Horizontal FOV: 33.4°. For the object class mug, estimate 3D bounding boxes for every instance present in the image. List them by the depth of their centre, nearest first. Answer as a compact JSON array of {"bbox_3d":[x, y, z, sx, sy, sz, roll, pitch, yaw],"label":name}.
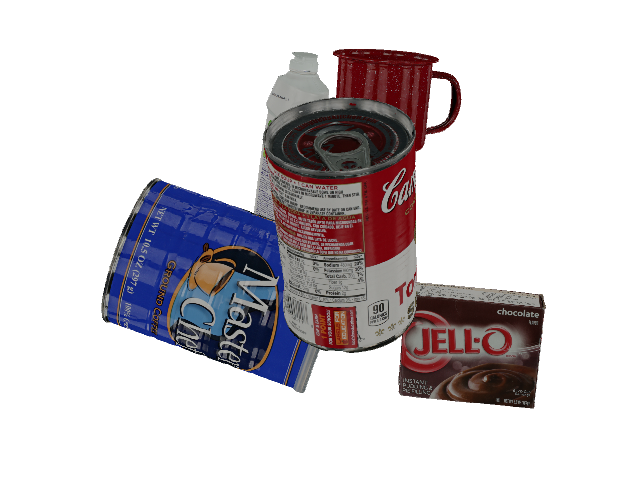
[{"bbox_3d":[0.067,-0.123,0.945,0.117,0.081,0.093,1,16,-8],"label":"mug"}]

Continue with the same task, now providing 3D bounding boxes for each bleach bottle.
[{"bbox_3d":[-0.024,-0.079,1.180,0.067,0.251,0.103,-9,24,-40],"label":"bleach bottle"}]

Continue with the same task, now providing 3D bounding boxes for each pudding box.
[{"bbox_3d":[0.122,0.084,0.870,0.113,0.090,0.039,4,21,6],"label":"pudding box"}]

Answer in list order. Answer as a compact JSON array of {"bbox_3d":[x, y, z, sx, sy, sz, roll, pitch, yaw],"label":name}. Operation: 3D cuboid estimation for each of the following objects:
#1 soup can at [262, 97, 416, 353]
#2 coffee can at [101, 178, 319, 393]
[{"bbox_3d":[0.011,-0.006,0.500,0.068,0.102,0.068,-3,34,2],"label":"soup can"},{"bbox_3d":[-0.060,0.029,0.708,0.140,0.103,0.103,20,1,2],"label":"coffee can"}]
